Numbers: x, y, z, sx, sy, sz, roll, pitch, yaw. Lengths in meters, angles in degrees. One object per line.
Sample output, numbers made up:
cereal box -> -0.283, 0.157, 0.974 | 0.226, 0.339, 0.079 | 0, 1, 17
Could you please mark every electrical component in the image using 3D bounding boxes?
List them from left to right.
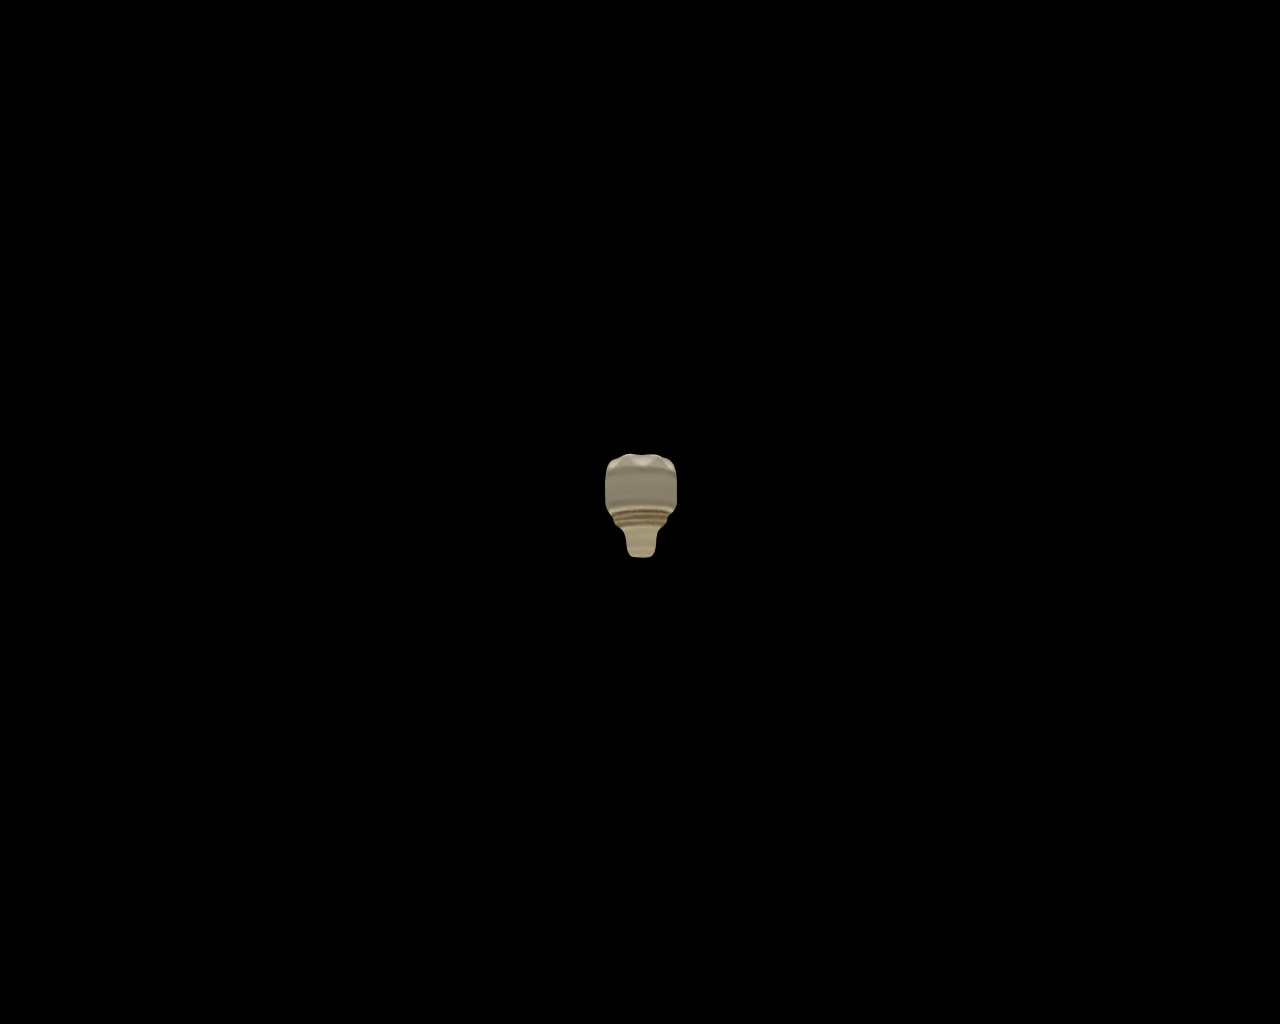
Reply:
electrical component -> 0.001, -0.003, 0.650 | 0.043, 0.062, 0.043 | 0, -8, 0
